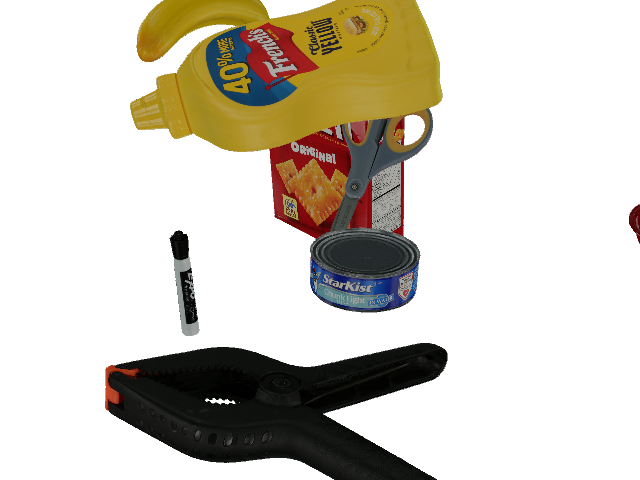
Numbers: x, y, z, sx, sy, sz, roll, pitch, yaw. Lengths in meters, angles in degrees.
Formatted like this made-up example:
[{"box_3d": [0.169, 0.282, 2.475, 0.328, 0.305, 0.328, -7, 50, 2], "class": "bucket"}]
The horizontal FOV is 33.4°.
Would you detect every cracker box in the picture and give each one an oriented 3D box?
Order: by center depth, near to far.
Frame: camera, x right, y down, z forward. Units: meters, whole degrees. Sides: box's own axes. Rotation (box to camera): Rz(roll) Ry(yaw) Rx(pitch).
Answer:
[{"box_3d": [0.015, -0.097, 1.239, 0.164, 0.214, 0.072, 28, 46, 36], "class": "cracker box"}]

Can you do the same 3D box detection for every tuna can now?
[{"box_3d": [0.034, 0.023, 0.835, 0.086, 0.034, 0.086, 2, 25, -1], "class": "tuna can"}]

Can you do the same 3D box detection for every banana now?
[{"box_3d": [-0.111, -0.210, 1.011, 0.070, 0.037, 0.197, 46, 39, 19], "class": "banana"}]

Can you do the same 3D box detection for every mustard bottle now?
[{"box_3d": [-0.026, -0.103, 0.677, 0.191, 0.096, 0.058, -15, -38, -1], "class": "mustard bottle"}]

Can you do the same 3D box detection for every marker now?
[{"box_3d": [-0.143, 0.045, 1.122, 0.020, 0.121, 0.020, -2, 28, 1], "class": "marker"}]

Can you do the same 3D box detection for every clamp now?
[{"box_3d": [-0.018, 0.093, 0.621, 0.210, 0.036, 0.164, 9, 24, 7], "class": "clamp"}]

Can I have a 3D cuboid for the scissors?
[{"box_3d": [0.053, -0.055, 1.004, 0.096, 0.202, 0.016, 4, -13, 8], "class": "scissors"}]

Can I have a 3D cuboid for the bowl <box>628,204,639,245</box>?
[{"box_3d": [0.411, 0.007, 1.146, 0.162, 0.055, 0.162, -1, 26, 0], "class": "bowl"}]
